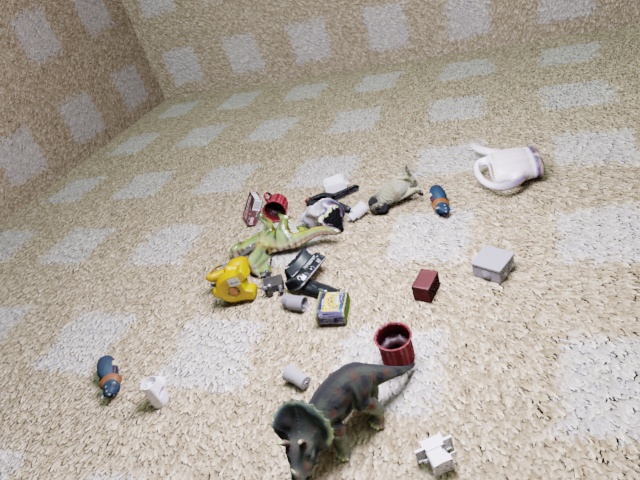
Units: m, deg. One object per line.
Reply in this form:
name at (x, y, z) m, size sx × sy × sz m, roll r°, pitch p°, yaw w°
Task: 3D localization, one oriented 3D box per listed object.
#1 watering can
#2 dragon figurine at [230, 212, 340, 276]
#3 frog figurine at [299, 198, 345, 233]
watering can at (0.646, -0.278, 1.796) m, size 0.224 × 0.102 × 0.356 m, roll -9°, pitch 35°, yaw 11°
dragon figurine at (-0.147, 0.030, 1.757) m, size 0.410 × 0.120 × 0.247 m, roll 6°, pitch 57°, yaw 35°
frog figurine at (0.006, -0.092, 1.825) m, size 0.137 × 0.122 × 0.160 m, roll 1°, pitch 9°, yaw -35°
